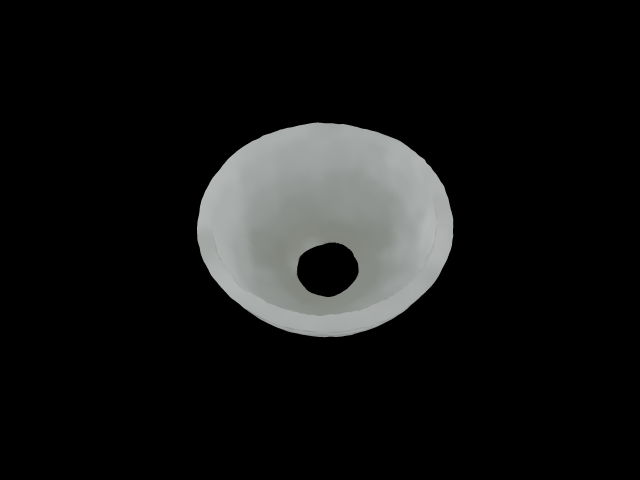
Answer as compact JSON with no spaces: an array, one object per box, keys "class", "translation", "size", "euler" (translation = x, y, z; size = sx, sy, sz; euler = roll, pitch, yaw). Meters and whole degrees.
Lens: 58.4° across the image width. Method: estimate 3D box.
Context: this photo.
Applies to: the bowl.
[{"class":"bowl","translation":[0.004,0.001,0.400],"size":[0.167,0.075,0.167],"euler":[0,56,0]}]
